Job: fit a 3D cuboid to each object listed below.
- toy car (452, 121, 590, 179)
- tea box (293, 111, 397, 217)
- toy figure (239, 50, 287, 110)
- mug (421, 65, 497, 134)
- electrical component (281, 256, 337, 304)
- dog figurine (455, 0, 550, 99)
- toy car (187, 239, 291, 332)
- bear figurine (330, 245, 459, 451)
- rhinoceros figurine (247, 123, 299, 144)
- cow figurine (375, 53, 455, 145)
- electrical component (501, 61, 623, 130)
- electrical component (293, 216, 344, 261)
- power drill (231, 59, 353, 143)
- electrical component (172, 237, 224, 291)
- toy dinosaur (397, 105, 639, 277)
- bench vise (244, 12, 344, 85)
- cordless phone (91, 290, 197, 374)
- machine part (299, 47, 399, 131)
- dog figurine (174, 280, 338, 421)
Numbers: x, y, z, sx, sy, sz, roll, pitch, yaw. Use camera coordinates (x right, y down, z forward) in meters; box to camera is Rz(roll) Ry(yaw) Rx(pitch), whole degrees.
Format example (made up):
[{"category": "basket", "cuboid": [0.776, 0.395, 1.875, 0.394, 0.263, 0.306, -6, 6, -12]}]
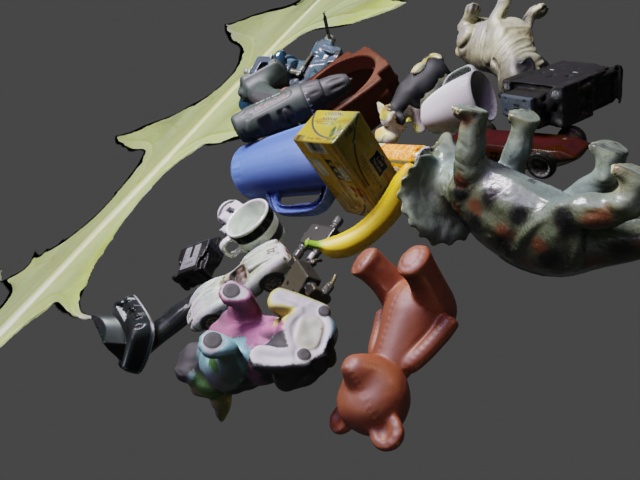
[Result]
[{"category": "toy car", "cuboid": [0.265, -0.124, 0.743, 0.089, 0.053, 0.202, -33, 32, -29]}, {"category": "tea box", "cuboid": [0.049, -0.112, 0.816, 0.098, 0.169, 0.068, 19, 66, 47]}, {"category": "toy figure", "cuboid": [-0.115, -0.334, 1.151, 0.154, 0.058, 0.064, -45, 16, 28]}, {"category": "mug", "cuboid": [0.215, -0.222, 0.860, 0.107, 0.080, 0.109, -18, 66, 42]}, {"category": "electrical component", "cuboid": [-0.019, 0.066, 0.794, 0.102, 0.045, 0.078, 42, 111, 56]}, {"category": "dog figurine", "cuboid": [0.287, -0.292, 0.881, 0.172, 0.121, 0.190, 140, 143, -64]}, {"category": "toy car", "cuboid": [-0.133, 0.075, 0.866, 0.202, 0.056, 0.074, -34, 37, 6]}, {"category": "bear figurine", "cuboid": [0.067, 0.117, 0.597, 0.196, 0.131, 0.120, -50, 24, -24]}, {"category": "rhinoceros figurine", "cuboid": [-0.098, -0.231, 1.130, 0.112, 0.073, 0.190, -55, 25, 0]}, {"category": "cow figurine", "cuboid": [0.155, -0.236, 0.920, 0.167, 0.098, 0.068, -40, 42, -2]}, {"category": "electrical component", "cuboid": [0.319, -0.198, 0.733, 0.134, 0.058, 0.115, -24, 26, -17]}, {"category": "electrical component", "cuboid": [-0.002, -0.003, 0.867, 0.063, 0.021, 0.094, 13, 60, 47]}, {"category": "power drill", "cuboid": [-0.068, -0.278, 1.036, 0.232, 0.085, 0.207, -29, 43, -1]}, {"category": "electrical component", "cuboid": [-0.219, 0.031, 0.996, 0.075, 0.047, 0.119, -15, 44, 28]}, {"category": "toy dinosaur", "cuboid": [0.239, -0.033, 0.610, 0.131, 0.192, 0.405, -14, 39, -34]}, {"category": "bench vise", "cuboid": [-0.066, -0.395, 1.242, 0.241, 0.128, 0.223, 15, 80, 27]}, {"category": "cordless phone", "cuboid": [-0.290, 0.130, 0.940, 0.184, 0.088, 0.147, -37, 34, -17]}, {"category": "machine part", "cuboid": [0.051, -0.277, 1.063, 0.201, 0.087, 0.201, -33, 37, 5]}, {"category": "dog figurine", "cuboid": [-0.087, 0.155, 0.676, 0.192, 0.219, 0.108, 12, 50, -5]}]
